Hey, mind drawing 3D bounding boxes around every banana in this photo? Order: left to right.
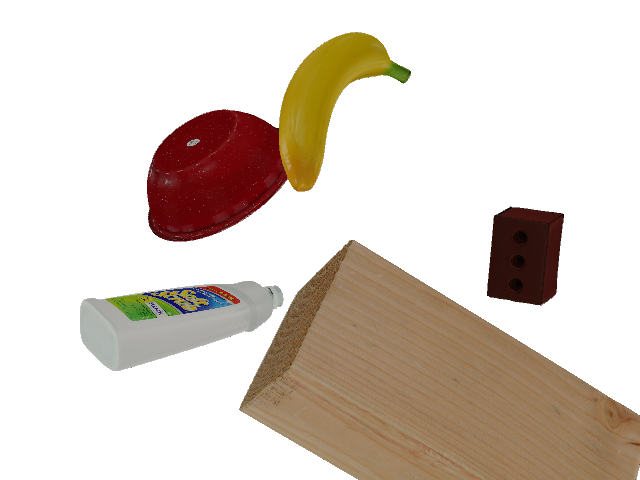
[{"bbox_3d":[0.010,-0.111,0.808,0.197,0.069,0.037,-50,0,-45],"label":"banana"}]

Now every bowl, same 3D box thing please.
[{"bbox_3d":[-0.105,-0.073,0.999,0.162,0.055,0.162,-22,34,15],"label":"bowl"}]

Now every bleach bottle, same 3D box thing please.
[{"bbox_3d":[-0.160,0.091,1.313,0.250,0.068,0.103,-12,30,-36],"label":"bleach bottle"}]

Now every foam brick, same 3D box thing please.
[{"bbox_3d":[0.185,0.013,0.963,0.053,0.078,0.051,9,16,26],"label":"foam brick"}]

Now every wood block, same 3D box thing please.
[{"bbox_3d":[0.071,0.101,0.616,0.206,0.090,0.090,31,-32,-8],"label":"wood block"}]
